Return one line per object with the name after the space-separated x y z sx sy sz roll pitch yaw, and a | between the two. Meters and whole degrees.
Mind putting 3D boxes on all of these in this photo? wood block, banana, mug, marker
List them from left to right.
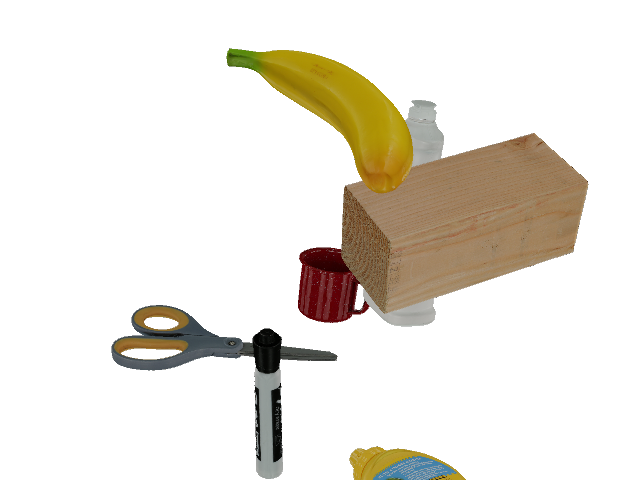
-0.035 0.109 0.712 0.020 0.121 0.020 1 32 -1 | marker
0.022 0.068 1.511 0.117 0.081 0.093 18 24 27 | mug
0.012 -0.079 0.670 0.069 0.037 0.198 -17 36 -24 | banana
0.131 -0.018 0.993 0.205 0.090 0.091 -17 43 -20 | wood block

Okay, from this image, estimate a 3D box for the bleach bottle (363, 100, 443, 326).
0.105 -0.034 1.232 0.068 0.251 0.103 -2 22 -23 | bleach bottle

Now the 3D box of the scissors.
-0.092 0.088 0.989 0.201 0.016 0.096 -3 33 -11 | scissors

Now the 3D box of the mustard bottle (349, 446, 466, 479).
0.089 0.230 0.929 0.096 0.058 0.192 -18 28 -31 | mustard bottle
